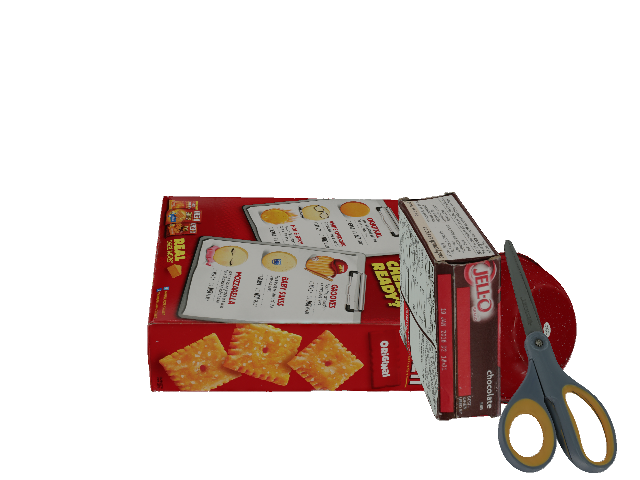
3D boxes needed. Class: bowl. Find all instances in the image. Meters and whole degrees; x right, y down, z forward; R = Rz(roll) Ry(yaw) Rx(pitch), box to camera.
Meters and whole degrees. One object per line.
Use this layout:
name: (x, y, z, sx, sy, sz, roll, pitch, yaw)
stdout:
bowl: (0.215, 0.092, 1.112, 0.161, 0.162, 0.055, 0, -2, -34)

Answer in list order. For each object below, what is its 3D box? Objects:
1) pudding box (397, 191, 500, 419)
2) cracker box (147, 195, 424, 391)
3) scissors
pudding box: (0.069, 0.032, 0.583, 0.039, 0.090, 0.113, -4, 20, -6)
cracker box: (-0.017, 0.038, 0.800, 0.213, 0.072, 0.164, 1, 34, -5)
scissors: (0.156, 0.095, 0.833, 0.096, 0.202, 0.016, -20, -27, -14)
